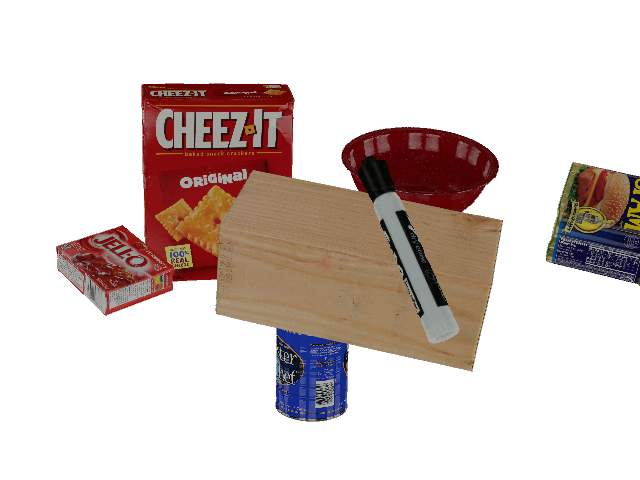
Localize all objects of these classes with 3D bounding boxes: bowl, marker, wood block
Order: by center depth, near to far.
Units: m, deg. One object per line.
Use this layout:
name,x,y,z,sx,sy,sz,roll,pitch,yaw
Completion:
marker,0.050,0.003,0.628,0.020,0.121,0.020,-19,-22,-8
wood block,0.030,0.022,0.842,0.206,0.090,0.090,12,35,8
bowl,0.101,-0.062,1.108,0.162,0.055,0.162,2,29,-1

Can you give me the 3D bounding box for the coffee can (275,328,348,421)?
coffee can,-0.011,0.166,1.482,0.103,0.140,0.103,1,16,0

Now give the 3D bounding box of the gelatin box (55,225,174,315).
gelatin box,-0.189,0.025,0.980,0.073,0.030,0.089,-20,41,-36

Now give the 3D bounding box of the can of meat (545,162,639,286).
can of meat,0.240,-0.015,0.890,0.084,0.057,0.102,14,45,16

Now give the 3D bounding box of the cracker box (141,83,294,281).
cracker box,-0.115,-0.063,1.187,0.164,0.214,0.072,-2,24,-11
